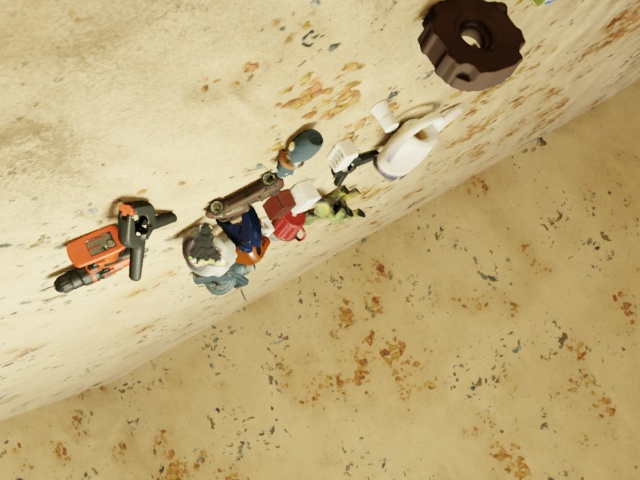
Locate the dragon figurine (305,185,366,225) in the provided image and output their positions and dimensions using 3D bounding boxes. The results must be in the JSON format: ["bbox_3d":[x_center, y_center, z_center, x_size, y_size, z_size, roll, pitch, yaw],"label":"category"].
[{"bbox_3d":[0.005,-0.087,1.733,0.240,0.123,0.410,-25,166,32],"label":"dragon figurine"}]

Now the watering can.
[{"bbox_3d":[0.274,-0.277,1.447,0.352,0.105,0.220,-30,166,-46],"label":"watering can"}]

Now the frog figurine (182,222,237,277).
[{"bbox_3d":[-0.280,0.028,1.314,0.123,0.138,0.158,-43,176,-4],"label":"frog figurine"}]
